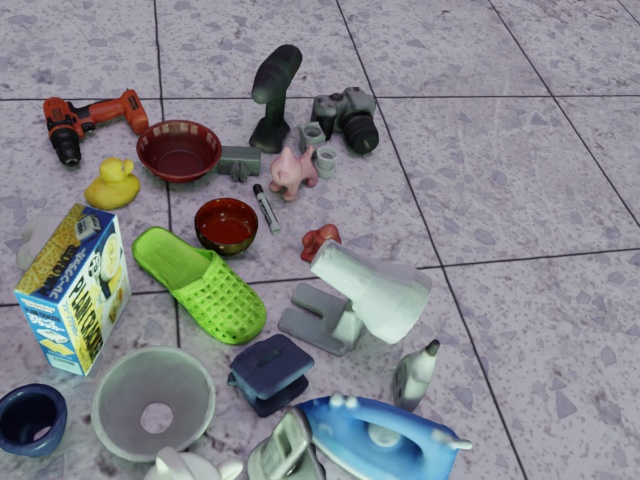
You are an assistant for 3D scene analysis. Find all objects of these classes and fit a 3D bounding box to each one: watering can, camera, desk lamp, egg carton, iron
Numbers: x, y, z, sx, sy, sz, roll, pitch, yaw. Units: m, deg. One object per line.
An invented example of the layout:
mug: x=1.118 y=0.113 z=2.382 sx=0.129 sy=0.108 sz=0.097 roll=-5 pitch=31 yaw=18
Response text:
watering can: x=-0.172 y=0.317 z=0.692 sx=0.100 sy=0.194 sz=0.173 roll=31 pitch=53 yaw=13
camera: x=0.066 y=-0.259 z=1.244 sx=0.143 sy=0.101 sz=0.136 roll=-8 pitch=55 yaw=-18
desk lamp: x=0.050 y=0.095 z=0.897 sx=0.203 sy=0.213 sz=0.118 roll=22 pitch=52 yaw=6
egg carton: x=-0.419 y=0.011 z=0.956 sx=0.150 sy=0.069 sz=0.107 roll=0 pitch=53 yaw=-11
iron: x=0.084 y=0.269 z=0.817 sx=0.258 sy=0.141 sz=0.119 roll=21 pitch=52 yaw=5

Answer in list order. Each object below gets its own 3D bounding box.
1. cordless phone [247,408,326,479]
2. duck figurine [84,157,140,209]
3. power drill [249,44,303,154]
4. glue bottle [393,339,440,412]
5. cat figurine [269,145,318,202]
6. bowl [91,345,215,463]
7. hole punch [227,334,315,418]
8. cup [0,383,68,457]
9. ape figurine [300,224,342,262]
cordless phone: x=-0.030 y=0.305 z=0.737 sx=0.094 sy=0.185 sz=0.147 roll=-18 pitch=58 yaw=-23
duck figurine: x=-0.382 y=-0.111 z=1.047 sx=0.105 sy=0.086 sz=0.077 roll=-34 pitch=66 yaw=-31
power drill: x=-0.094 y=-0.282 z=1.160 sx=0.075 sy=0.208 sz=0.230 roll=16 pitch=51 yaw=1
glue bottle: x=0.149 y=0.196 z=0.866 sx=0.037 sy=0.173 sz=0.078 roll=9 pitch=52 yaw=-5
cat figurine: x=-0.053 y=-0.140 z=1.117 sx=0.067 sy=0.118 sz=0.128 roll=36 pitch=55 yaw=16
bowl: x=-0.233 y=0.240 z=0.816 sx=0.167 sy=0.075 sz=0.167 roll=6 pitch=52 yaw=-7
hole punch: x=-0.076 y=0.197 z=0.871 sx=0.109 sy=0.091 sz=0.101 roll=-30 pitch=64 yaw=-29
cup: x=-0.391 y=0.255 z=0.759 sx=0.118 sy=0.095 sz=0.091 roll=-15 pitch=57 yaw=-22
ape figurine: x=0.010 y=0.004 z=1.036 sx=0.076 sy=0.092 sz=0.077 roll=-22 pitch=60 yaw=-25
